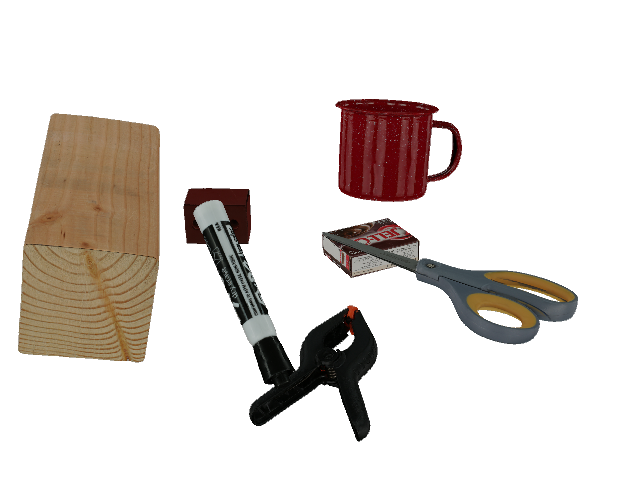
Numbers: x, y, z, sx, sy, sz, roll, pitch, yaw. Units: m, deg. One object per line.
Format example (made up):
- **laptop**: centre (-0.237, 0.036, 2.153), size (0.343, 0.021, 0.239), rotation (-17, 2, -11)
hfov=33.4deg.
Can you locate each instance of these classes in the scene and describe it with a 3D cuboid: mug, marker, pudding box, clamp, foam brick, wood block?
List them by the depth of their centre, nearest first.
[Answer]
- **marker**: centre (-0.045, 0.031, 0.624), size (0.020, 0.121, 0.020), rotation (-22, -22, -9)
- **wood block**: centre (-0.170, -0.009, 0.807), size (0.090, 0.091, 0.206), rotation (6, 30, -12)
- **mug**: centre (0.070, -0.082, 0.971), size (0.117, 0.081, 0.093), rotation (1, 14, -5)
- **clamp**: centre (0.018, 0.133, 1.060), size (0.120, 0.039, 0.171), rotation (16, 46, 23)
- **foam brick**: centre (-0.125, -0.030, 1.296), size (0.078, 0.053, 0.051), rotation (0, 27, 2)
- **pudding box**: centre (0.071, 0.010, 1.517), size (0.113, 0.039, 0.090), rotation (-15, 27, -22)

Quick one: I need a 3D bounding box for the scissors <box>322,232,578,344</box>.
- **scissors**: centre (0.081, 0.032, 0.767), size (0.202, 0.016, 0.096), rotation (12, 27, 17)
